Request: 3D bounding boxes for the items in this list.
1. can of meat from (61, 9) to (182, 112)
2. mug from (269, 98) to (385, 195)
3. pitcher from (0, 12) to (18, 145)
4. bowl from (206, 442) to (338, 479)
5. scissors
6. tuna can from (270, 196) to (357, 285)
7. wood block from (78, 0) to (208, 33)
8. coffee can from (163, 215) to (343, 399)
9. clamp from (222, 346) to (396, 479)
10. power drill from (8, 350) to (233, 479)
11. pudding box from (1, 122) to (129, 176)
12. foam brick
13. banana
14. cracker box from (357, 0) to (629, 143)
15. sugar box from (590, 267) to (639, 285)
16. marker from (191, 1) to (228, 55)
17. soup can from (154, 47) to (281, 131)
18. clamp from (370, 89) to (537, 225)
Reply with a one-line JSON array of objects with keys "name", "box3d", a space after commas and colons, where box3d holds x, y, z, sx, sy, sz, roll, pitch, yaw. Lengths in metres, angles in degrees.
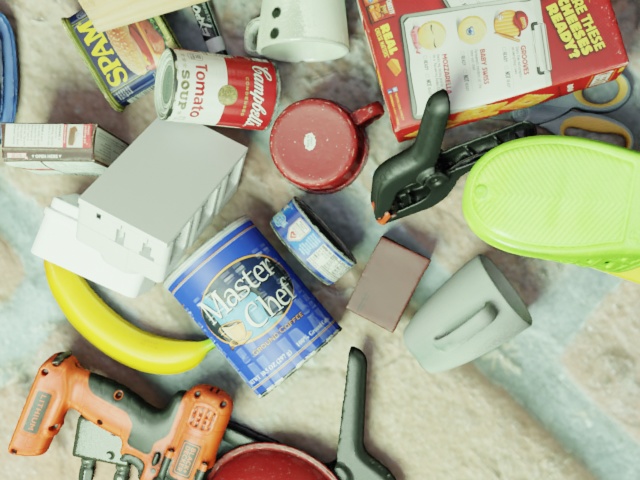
[{"name": "can of meat", "box3d": [-0.183, -0.187, 1.020, 0.084, 0.057, 0.102, -30, 90, 3]}, {"name": "mug", "box3d": [0.008, -0.094, 0.992, 0.117, 0.081, 0.093, -28, 89, 6]}, {"name": "pitcher", "box3d": [-0.380, -0.115, 1.013, 0.149, 0.144, 0.243, -2, 96, 18]}, {"name": "bowl", "box3d": [-0.049, 0.276, 1.005, 0.162, 0.055, 0.162, 4, 103, 16]}, {"name": "scissors", "box3d": [0.204, -0.135, 1.005, 0.202, 0.016, 0.096, 21, 93, 4]}, {"name": "tuna can", "box3d": [-0.007, 0.001, 0.995, 0.034, 0.086, 0.086, -43, 88, 7]}, {"name": "wood block", "box3d": [-0.119, -0.270, 0.944, 0.206, 0.090, 0.091, -16, 60, 5]}, {"name": "coffee can", "box3d": [-0.062, 0.062, 0.994, 0.103, 0.102, 0.140, -40, 88, 5]}, {"name": "clamp", "box3d": [0.006, 0.225, 1.026, 0.165, 0.036, 0.210, -23, 92, 14]}, {"name": "power drill", "box3d": [-0.194, 0.200, 1.013, 0.187, 0.057, 0.184, 22, 95, -1]}, {"name": "pudding box", "box3d": [-0.237, -0.084, 1.000, 0.090, 0.113, 0.039, 0, 88, 5]}, {"name": "foam brick", "box3d": [0.064, 0.040, 1.007, 0.053, 0.051, 0.078, 28, 94, 5]}, {"name": "banana", "box3d": [-0.192, 0.082, 1.042, 0.198, 0.037, 0.069, 26, 81, 3]}, {"name": "cracker box", "box3d": [0.150, -0.198, 0.975, 0.214, 0.072, 0.164, -16, 84, 5]}, {"name": "sugar box", "box3d": [0.241, -0.026, 0.991, 0.176, 0.048, 0.093, 18, 94, 3]}, {"name": "marker", "box3d": [-0.109, -0.211, 1.030, 0.020, 0.020, 0.121, -21, 91, 6]}, {"name": "soup can", "box3d": [-0.095, -0.139, 0.987, 0.102, 0.069, 0.068, 3, 93, -24]}, {"name": "clamp", "box3d": [0.097, -0.073, 0.960, 0.172, 0.120, 0.039, -37, 44, 31]}]
